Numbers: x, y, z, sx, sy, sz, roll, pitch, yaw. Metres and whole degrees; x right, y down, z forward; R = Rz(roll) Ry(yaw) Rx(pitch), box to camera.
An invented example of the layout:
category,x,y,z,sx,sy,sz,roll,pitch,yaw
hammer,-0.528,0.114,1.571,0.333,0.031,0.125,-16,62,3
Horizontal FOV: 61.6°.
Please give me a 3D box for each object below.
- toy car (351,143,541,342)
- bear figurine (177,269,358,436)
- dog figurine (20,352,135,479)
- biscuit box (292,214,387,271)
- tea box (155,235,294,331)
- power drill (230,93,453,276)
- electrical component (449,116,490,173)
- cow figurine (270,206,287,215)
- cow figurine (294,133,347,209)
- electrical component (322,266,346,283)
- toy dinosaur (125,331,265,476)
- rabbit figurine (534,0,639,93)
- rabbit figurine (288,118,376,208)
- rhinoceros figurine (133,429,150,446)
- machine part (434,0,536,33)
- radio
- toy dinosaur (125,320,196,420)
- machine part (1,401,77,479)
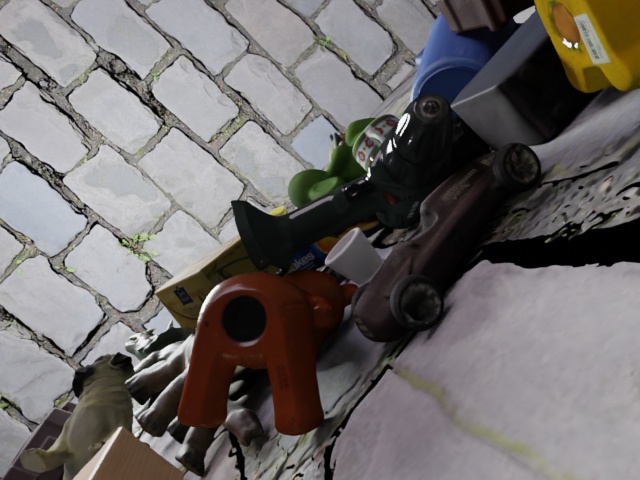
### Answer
category,x,y,z,sx,sy,sz,roll,pitch,yaw
toy car,0.095,-0.005,0.423,0.202,0.053,0.089,-51,6,-16
bear figurine,-0.031,0.088,0.485,0.195,0.120,0.132,28,-118,-73
dog figurine,-0.274,0.257,0.685,0.191,0.121,0.172,-98,14,-71
biscuit box,-0.001,-0.002,0.703,0.203,0.062,0.059,-33,7,17
tea box,-0.119,0.049,0.642,0.098,0.068,0.170,-41,12,-32
power drill,0.023,-0.044,0.512,0.207,0.086,0.232,-29,-15,3
electrical component,0.135,-0.089,0.622,0.119,0.048,0.075,-44,8,25
cow figurine,-0.023,0.003,0.859,0.168,0.098,0.068,8,42,44
cow figurine,0.032,-0.096,0.915,0.195,0.127,0.085,-49,11,5
electrical component,0.013,0.048,0.691,0.063,0.021,0.094,-47,7,4
toy dinosaur,-0.135,0.156,0.683,0.198,0.105,0.472,-42,15,-17
rabbit figurine,0.238,-0.201,0.363,0.173,0.162,0.122,-26,1,16
rabbit figurine,0.035,-0.078,0.800,0.170,0.121,0.159,-21,35,12
rhinoceros figurine,-0.320,0.339,0.839,0.112,0.073,0.190,-53,10,-29
machine part,0.225,-0.308,0.625,0.179,0.056,0.179,-28,27,15
radio,0.238,-0.190,0.498,0.229,0.073,0.131,-48,9,3
toy dinosaur,-0.247,0.221,0.910,0.192,0.131,0.405,-46,15,-26
machine part,-0.432,0.384,0.874,0.201,0.087,0.201,-68,-4,-47
